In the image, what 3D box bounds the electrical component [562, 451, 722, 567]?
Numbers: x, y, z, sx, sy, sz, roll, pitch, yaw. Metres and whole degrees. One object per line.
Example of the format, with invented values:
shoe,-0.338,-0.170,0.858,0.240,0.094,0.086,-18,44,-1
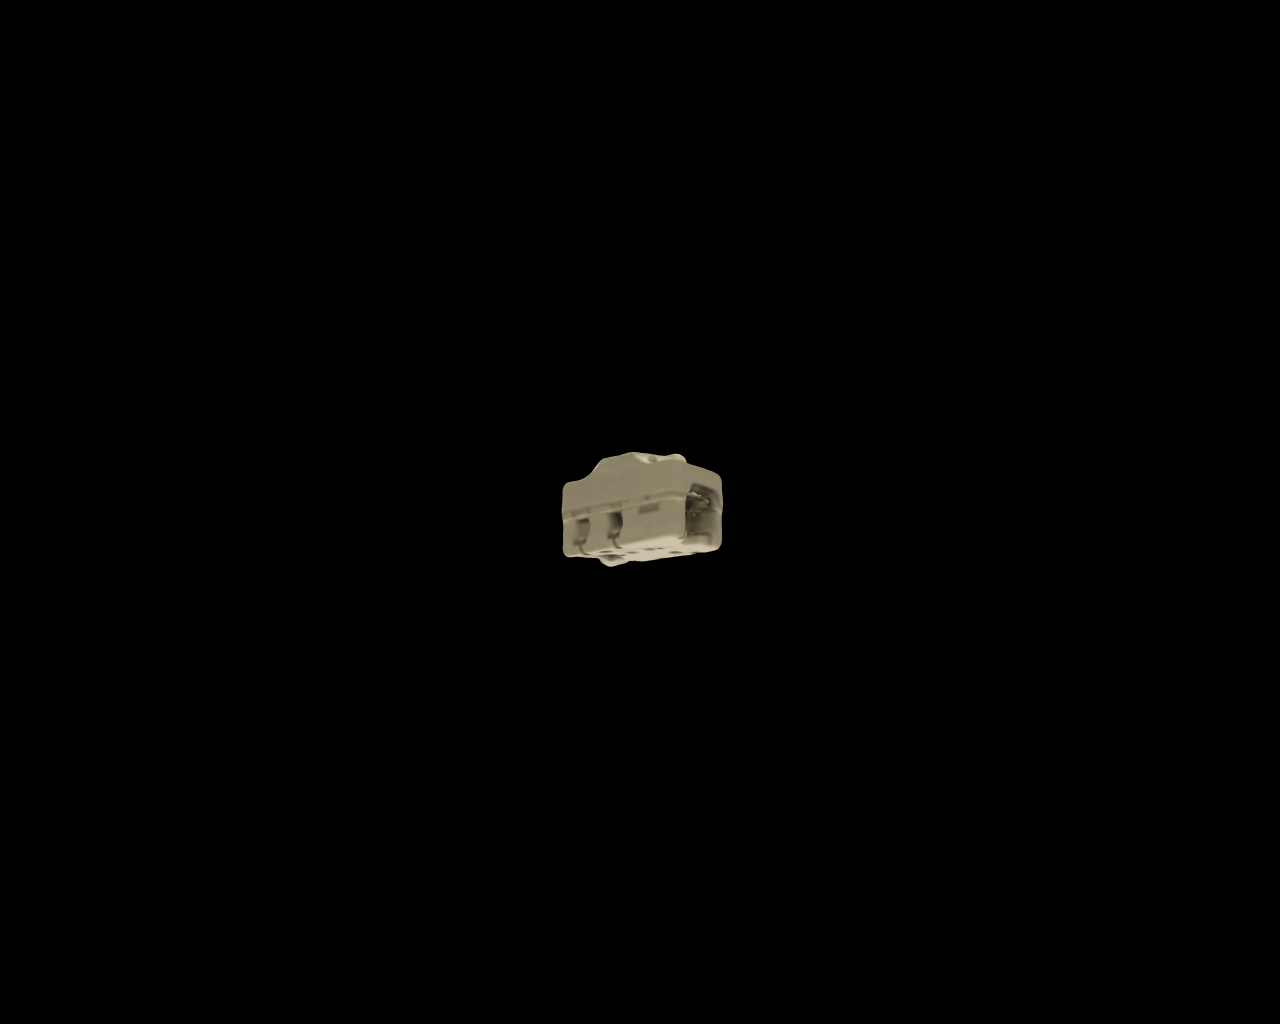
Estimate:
electrical component,0.001,-0.003,0.650,0.089,0.056,0.050,-11,-17,37
